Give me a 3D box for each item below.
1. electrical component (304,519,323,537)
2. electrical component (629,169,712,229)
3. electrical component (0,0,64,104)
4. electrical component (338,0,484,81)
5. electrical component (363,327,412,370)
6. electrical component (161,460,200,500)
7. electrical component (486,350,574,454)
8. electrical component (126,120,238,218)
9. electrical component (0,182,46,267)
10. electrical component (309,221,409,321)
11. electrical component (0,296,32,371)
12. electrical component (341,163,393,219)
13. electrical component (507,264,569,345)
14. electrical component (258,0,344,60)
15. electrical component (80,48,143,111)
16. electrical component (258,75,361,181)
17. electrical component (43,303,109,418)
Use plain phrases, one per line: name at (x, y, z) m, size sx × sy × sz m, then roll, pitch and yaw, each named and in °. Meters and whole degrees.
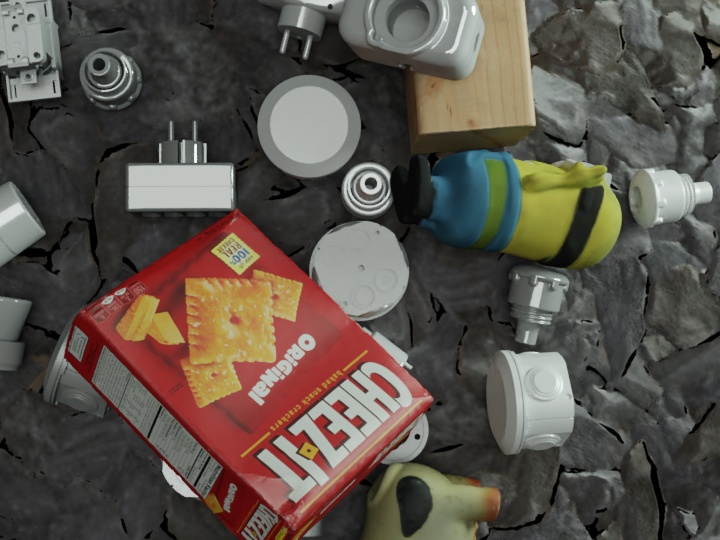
electrical component at (-0.055, 0.180, 0.837) m, size 0.055 × 0.055 × 0.047 m, roll 4°, pitch 83°, yaw -2°
electrical component at (0.252, -0.060, 0.867) m, size 0.062 × 0.048 × 0.048 m, roll -6°, pitch 87°, yaw -9°
electrical component at (-0.262, -0.175, 0.842) m, size 0.042 × 0.064 × 0.081 m, roll -8°, pitch 88°, yaw -2°
electrical component at (0.036, -0.174, 0.766) m, size 0.095 × 0.059 × 0.053 m, roll 16°, pitch 91°, yaw 12°
electrical component at (0.001, 0.065, 0.851) m, size 0.078 × 0.040 × 0.040 m, roll 37°, pitch 86°, yaw 0°
electrical component at (-0.116, 0.139, 0.837) m, size 0.080 × 0.051 × 0.080 m, roll 0°, pitch 87°, yaw -2°
electrical component at (0.131, 0.102, 0.836) m, size 0.051 × 0.080 × 0.080 m, roll -3°, pitch 87°, yaw -8°
electrical component at (-0.140, -0.081, 0.850) m, size 0.083 × 0.047 × 0.075 m, roll 0°, pitch 87°, yaw -2°
electrical component at (-0.279, -0.036, 0.839) m, size 0.047 × 0.055 × 0.055 m, roll -33°, pitch 89°, yaw -7°
electrical component at (0.000, 0.000, 0.849) m, size 0.080 × 0.051 × 0.080 m, roll 0°, pitch 87°, yaw -2°
electrical component at (-0.283, 0.048, 0.838) m, size 0.045 × 0.045 × 0.055 m, roll 8°, pitch 87°, yaw -2°
electrical component at (0.007, -0.064, 0.848) m, size 0.043 × 0.062 × 0.043 m, roll 0°, pitch 86°, yaw -2°
electrical component at (0.138, 0.028, 0.858) m, size 0.048 × 0.048 × 0.062 m, roll 12°, pitch 94°, yaw -2°
electrical component at (-0.044, -0.209, 0.863) m, size 0.077 × 0.043 × 0.079 m, roll 14°, pitch 86°, yaw -1°
electrical component at (-0.199, -0.154, 0.844) m, size 0.048 × 0.062 × 0.048 m, roll 0°, pitch 87°, yaw -2°
electrical component at (-0.040, -0.110, 0.854) m, size 0.080 × 0.051 × 0.080 m, roll 0°, pitch 87°, yaw -2°
electrical component at (-0.206, 0.070, 0.824) m, size 0.051 × 0.080 × 0.080 m, roll 22°, pitch 86°, yaw -6°
